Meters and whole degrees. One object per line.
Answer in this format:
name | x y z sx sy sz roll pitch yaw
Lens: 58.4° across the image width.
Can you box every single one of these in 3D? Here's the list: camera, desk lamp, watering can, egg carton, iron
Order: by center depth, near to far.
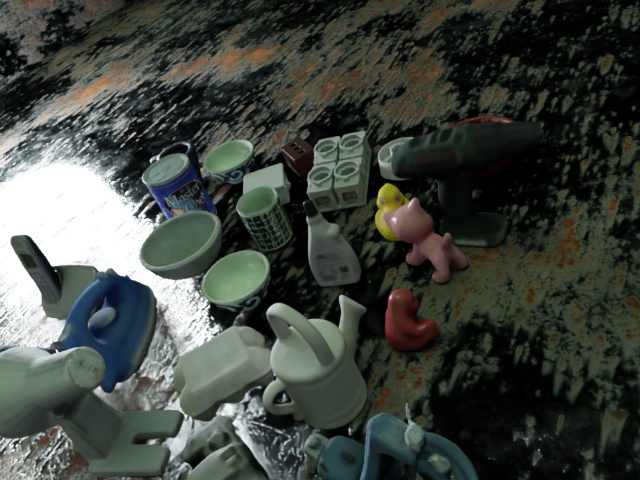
camera | -0.136 0.303 0.693 0.137 0.101 0.142 -36 40 -16
watering can | -0.008 0.145 0.740 0.100 0.194 0.173 4 45 29
desk lamp | -0.330 0.227 0.786 0.202 0.214 0.118 -9 41 17
egg carton | -0.142 0.195 0.848 0.150 0.070 0.107 -31 39 -10
iron | -0.366 0.131 0.973 0.118 0.142 0.258 -10 40 16

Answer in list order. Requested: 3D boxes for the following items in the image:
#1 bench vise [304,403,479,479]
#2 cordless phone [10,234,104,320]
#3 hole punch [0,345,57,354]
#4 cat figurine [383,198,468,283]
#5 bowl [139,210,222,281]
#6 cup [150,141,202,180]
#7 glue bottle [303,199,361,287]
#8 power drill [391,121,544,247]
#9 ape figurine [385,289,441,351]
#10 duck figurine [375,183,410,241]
bench vise | 0.060 0.240 0.574 0.206 0.220 0.121 -4 42 22
cordless phone | -0.493 0.064 1.078 0.147 0.185 0.094 -4 42 22
hole punch | -0.496 0.228 0.965 0.101 0.091 0.108 -15 39 10
cat figurine | 0.162 -0.010 0.899 0.067 0.118 0.127 -38 41 -18
bowl | -0.255 0.023 1.100 0.167 0.075 0.167 -13 39 12
cup | -0.329 -0.166 1.340 0.117 0.095 0.091 -9 40 17
glue bottle | 0.008 0.003 0.914 0.078 0.173 0.037 -8 41 18
power drill | 0.231 -0.089 0.884 0.228 0.209 0.076 3 45 29
ape figurine | 0.121 0.106 0.804 0.076 0.092 0.077 -26 38 -4
duck figurine | 0.127 -0.061 1.001 0.077 0.086 0.104 -12 40 13
